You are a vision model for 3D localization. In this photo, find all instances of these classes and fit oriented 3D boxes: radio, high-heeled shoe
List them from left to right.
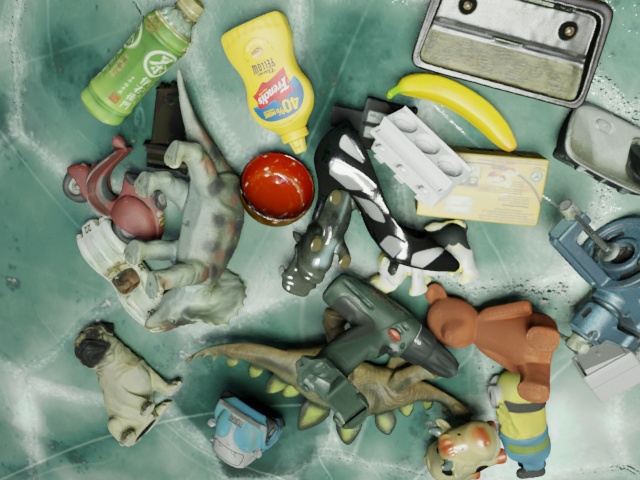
[{"bbox_3d":[0.101,-0.055,0.725,0.249,0.086,0.145,21,107,-9],"label":"high-heeled shoe"},{"bbox_3d":[0.246,-0.264,0.703,0.230,0.073,0.131,16,109,2],"label":"radio"}]

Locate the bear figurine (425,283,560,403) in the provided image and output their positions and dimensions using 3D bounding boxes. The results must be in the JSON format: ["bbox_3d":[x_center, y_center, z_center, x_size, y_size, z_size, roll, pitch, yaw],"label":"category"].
[{"bbox_3d":[0.241,0.139,0.791,0.196,0.132,0.120,11,109,18],"label":"bear figurine"}]

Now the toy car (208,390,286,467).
[{"bbox_3d":[-0.128,0.320,0.892,0.109,0.161,0.103,28,76,17],"label":"toy car"}]

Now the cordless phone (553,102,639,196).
[{"bbox_3d":[0.385,-0.101,0.679,0.147,0.184,0.088,27,114,-1],"label":"cordless phone"}]

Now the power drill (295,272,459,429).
[{"bbox_3d":[0.078,0.161,0.749,0.232,0.207,0.086,43,138,6],"label":"power drill"}]

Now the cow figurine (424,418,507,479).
[{"bbox_3d":[0.217,0.326,0.834,0.127,0.085,0.194,-6,147,-15],"label":"cow figurine"}]

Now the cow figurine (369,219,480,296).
[{"bbox_3d":[0.147,0.029,0.814,0.167,0.068,0.098,-15,105,12],"label":"cow figurine"}]

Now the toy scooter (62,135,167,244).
[{"bbox_3d":[-0.308,-0.082,0.842,0.184,0.075,0.135,37,110,0],"label":"toy scooter"}]

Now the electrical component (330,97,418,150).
[{"bbox_3d":[0.076,-0.166,0.773,0.119,0.048,0.074,10,108,5],"label":"electrical component"}]

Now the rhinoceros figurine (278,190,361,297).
[{"bbox_3d":[-0.002,-0.002,0.807,0.073,0.112,0.190,20,97,-30],"label":"rhinoceros figurine"}]

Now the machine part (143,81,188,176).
[{"bbox_3d":[-0.232,-0.172,0.821,0.084,0.039,0.138,14,111,9],"label":"machine part"}]

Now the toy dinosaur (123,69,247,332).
[{"bbox_3d":[-0.176,-0.028,0.813,0.131,0.192,0.404,20,97,38],"label":"toy dinosaur"}]

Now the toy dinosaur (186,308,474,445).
[{"bbox_3d":[0.020,0.222,0.876,0.472,0.105,0.198,20,110,1],"label":"toy dinosaur"}]

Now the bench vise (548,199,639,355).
[{"bbox_3d":[0.388,0.041,0.747,0.240,0.129,0.223,39,102,-24],"label":"bench vise"}]

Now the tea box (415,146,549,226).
[{"bbox_3d":[0.226,-0.080,0.768,0.170,0.068,0.098,7,109,5],"label":"tea box"}]

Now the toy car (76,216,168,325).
[{"bbox_3d":[-0.324,0.052,0.895,0.073,0.056,0.201,-32,101,16],"label":"toy car"}]

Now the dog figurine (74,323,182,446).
[{"bbox_3d":[-0.366,0.257,0.957,0.191,0.121,0.172,37,106,10],"label":"dog figurine"}]

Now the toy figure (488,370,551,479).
[{"bbox_3d":[0.329,0.292,0.869,0.089,0.082,0.180,-20,99,1],"label":"toy figure"}]
